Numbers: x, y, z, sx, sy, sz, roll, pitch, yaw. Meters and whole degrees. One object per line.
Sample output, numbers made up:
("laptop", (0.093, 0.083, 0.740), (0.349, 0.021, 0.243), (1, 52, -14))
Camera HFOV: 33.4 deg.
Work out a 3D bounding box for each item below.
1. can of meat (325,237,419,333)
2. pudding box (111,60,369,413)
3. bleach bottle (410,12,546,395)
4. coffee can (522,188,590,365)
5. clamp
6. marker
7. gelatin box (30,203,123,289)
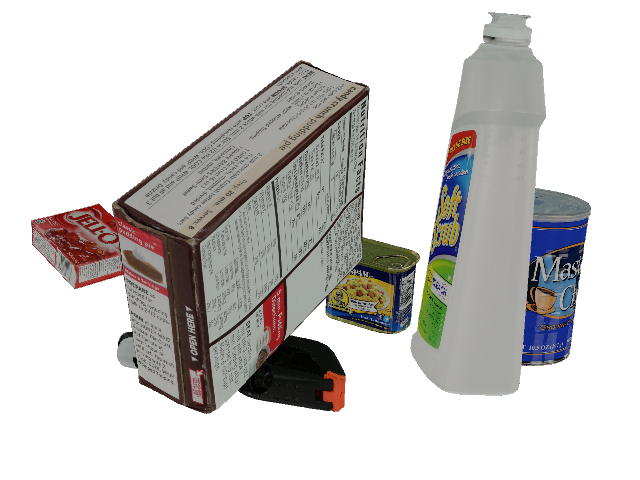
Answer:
("can of meat", (0.055, 0.049, 1.183), (0.102, 0.084, 0.057), (15, 26, 26))
("pudding box", (-0.025, -0.003, 0.406), (0.039, 0.090, 0.113), (22, 45, 24))
("bleach bottle", (0.112, -0.027, 0.729), (0.068, 0.251, 0.102), (3, 13, -8))
("coffee can", (0.186, 0.030, 0.977), (0.103, 0.140, 0.103), (4, 16, -1))
("clamp", (-0.049, 0.096, 0.926), (0.210, 0.036, 0.164), (15, 22, 38))
("marker", (-0.075, 0.074, 0.630), (0.121, 0.020, 0.020), (5, 3, 40))
("gelatin box", (-0.217, 0.003, 0.994), (0.073, 0.030, 0.089), (-17, 40, -36))
